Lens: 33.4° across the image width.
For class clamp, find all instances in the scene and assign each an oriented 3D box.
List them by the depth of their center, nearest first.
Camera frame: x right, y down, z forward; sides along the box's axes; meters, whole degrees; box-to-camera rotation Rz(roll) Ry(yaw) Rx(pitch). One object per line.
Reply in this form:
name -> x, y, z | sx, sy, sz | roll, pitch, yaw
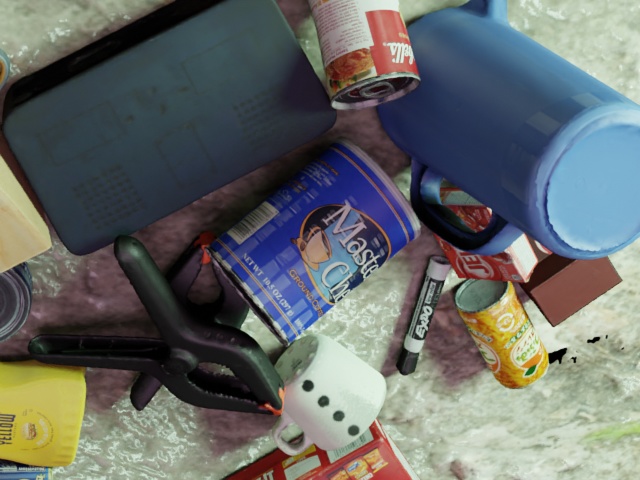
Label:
clamp -> -0.123, 0.092, 0.869 | 0.209, 0.036, 0.165 | 36, 128, -25
clamp -> -0.110, 0.078, 0.913 | 0.120, 0.039, 0.171 | -10, 113, -13

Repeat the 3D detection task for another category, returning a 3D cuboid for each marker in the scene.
marker -> 0.093, 0.071, 0.973 | 0.020, 0.020, 0.121 | 7, 115, -18

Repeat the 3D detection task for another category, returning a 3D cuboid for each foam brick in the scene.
foam brick -> 0.221, 0.031, 0.964 | 0.078, 0.053, 0.051 | -34, 120, 5

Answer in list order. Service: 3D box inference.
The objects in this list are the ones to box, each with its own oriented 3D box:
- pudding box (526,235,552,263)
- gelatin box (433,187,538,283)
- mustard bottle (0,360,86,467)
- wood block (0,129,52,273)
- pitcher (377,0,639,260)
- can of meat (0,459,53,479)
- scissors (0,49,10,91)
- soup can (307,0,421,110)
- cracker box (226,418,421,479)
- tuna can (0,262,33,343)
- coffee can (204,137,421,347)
pudding box -> 0.192, -0.046, 0.925 | 0.090, 0.039, 0.113 | -37, 119, 7
gelatin box -> 0.136, -0.004, 0.912 | 0.030, 0.073, 0.089 | -52, 125, -31
mustard bottle -> -0.296, 0.140, 0.886 | 0.191, 0.058, 0.096 | 6, 120, -17
wood block -> -0.279, -0.064, 0.728 | 0.090, 0.091, 0.206 | -27, 141, 1
pitcher -> 0.141, -0.071, 0.779 | 0.145, 0.243, 0.149 | -30, 120, -4
can of meat -> -0.281, 0.231, 0.939 | 0.083, 0.057, 0.102 | 3, 117, -19
scissors -> -0.325, -0.099, 0.778 | 0.202, 0.016, 0.096 | -28, 119, 1
soup can -> 0.028, -0.154, 0.784 | 0.068, 0.068, 0.102 | -13, 81, -8
cracker box -> 0.029, 0.278, 1.034 | 0.164, 0.072, 0.213 | -31, 121, 4
tuna can -> -0.274, 0.043, 0.855 | 0.086, 0.034, 0.086 | -6, 118, -11
coffee can -> -0.006, 0.001, 0.845 | 0.140, 0.103, 0.102 | -40, 120, -8
